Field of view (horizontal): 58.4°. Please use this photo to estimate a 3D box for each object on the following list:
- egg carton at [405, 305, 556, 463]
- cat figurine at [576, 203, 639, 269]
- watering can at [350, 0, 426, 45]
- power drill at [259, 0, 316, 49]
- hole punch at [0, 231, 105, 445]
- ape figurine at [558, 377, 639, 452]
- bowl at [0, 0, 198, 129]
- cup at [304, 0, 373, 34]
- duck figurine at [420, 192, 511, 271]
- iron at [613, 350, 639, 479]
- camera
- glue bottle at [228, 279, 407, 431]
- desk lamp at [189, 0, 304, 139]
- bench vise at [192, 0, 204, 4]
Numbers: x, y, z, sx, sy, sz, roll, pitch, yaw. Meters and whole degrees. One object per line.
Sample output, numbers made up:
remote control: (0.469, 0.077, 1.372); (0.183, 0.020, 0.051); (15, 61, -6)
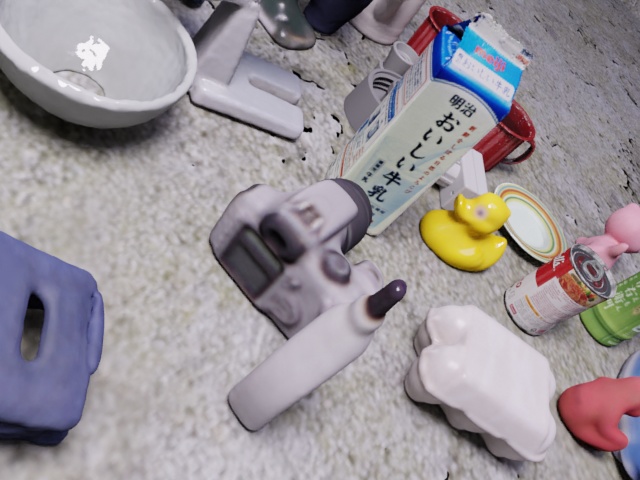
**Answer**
egg carton: (0.151, 0.130, 0.528); (0.150, 0.069, 0.107); (35, 43, -11)
cat figurine: (0.415, 0.000, 0.797); (0.067, 0.117, 0.128); (52, 43, 8)
watering can: (0.125, -0.380, 0.812); (0.101, 0.193, 0.172); (13, 51, -29)
power drill: (0.003, -0.334, 0.672); (0.076, 0.208, 0.229); (-25, 75, -46)
hole punch: (-0.173, 0.052, 0.322); (0.101, 0.091, 0.108); (13, 51, -30)
ape figurine: (0.304, 0.172, 0.596); (0.076, 0.092, 0.078); (38, 43, -7)
bowl: (-0.193, -0.151, 0.478); (0.168, 0.074, 0.167); (21, 48, -24)
cup: (0.012, -0.335, 0.763); (0.117, 0.094, 0.092); (52, 43, 8)
duck figurine: (0.178, -0.016, 0.650); (0.105, 0.086, 0.077); (26, 46, -19)
iron: (0.422, 0.189, 0.637); (0.119, 0.141, 0.259); (38, 43, -6)
camera: (0.005, 0.002, 0.491); (0.143, 0.100, 0.137); (49, 43, 5)
glue bottle: (0.004, 0.071, 0.383); (0.037, 0.172, 0.078); (52, 43, 8)
desk lamp: (-0.061, -0.227, 0.536); (0.204, 0.213, 0.118); (16, 49, -27)
bench vise: (-0.090, -0.379, 0.626); (0.122, 0.219, 0.207); (16, 49, -27)
